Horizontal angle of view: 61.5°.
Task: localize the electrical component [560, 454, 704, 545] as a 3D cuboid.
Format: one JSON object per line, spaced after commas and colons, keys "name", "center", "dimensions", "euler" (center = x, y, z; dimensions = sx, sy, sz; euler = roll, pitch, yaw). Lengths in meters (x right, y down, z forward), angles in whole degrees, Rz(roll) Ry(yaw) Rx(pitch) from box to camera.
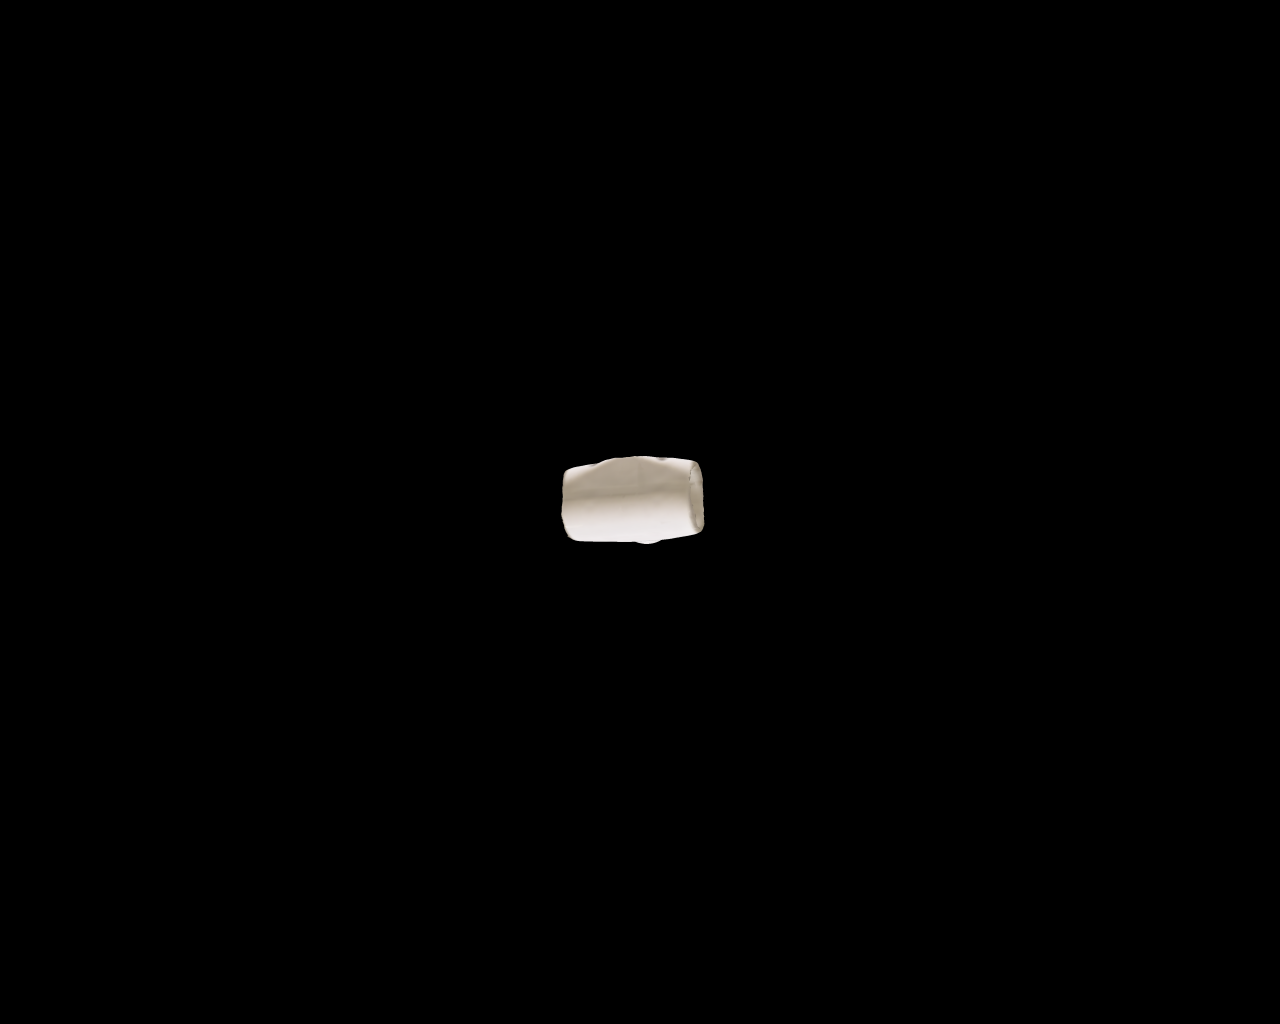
{"name": "electrical component", "center": [0.001, -0.003, 0.650], "dimensions": [0.077, 0.044, 0.079], "euler": [-4, -15, 14]}
